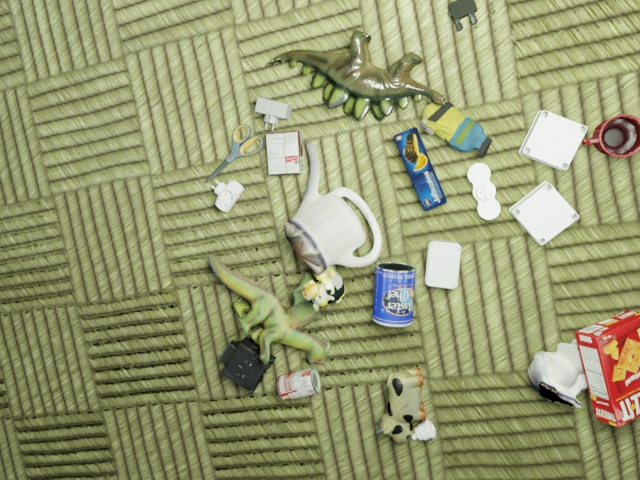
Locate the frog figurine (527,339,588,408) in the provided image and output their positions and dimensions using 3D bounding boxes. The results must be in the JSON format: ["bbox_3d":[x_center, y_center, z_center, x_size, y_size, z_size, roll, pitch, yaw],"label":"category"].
[{"bbox_3d":[0.579,0.304,1.232,0.138,0.120,0.162,25,66,14],"label":"frog figurine"}]

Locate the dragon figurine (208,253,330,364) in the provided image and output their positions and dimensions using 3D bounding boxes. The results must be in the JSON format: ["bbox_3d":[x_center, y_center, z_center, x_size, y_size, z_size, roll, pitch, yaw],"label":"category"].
[{"bbox_3d":[-0.108,0.168,1.377,0.243,0.122,0.410,-28,92,-3],"label":"dragon figurine"}]

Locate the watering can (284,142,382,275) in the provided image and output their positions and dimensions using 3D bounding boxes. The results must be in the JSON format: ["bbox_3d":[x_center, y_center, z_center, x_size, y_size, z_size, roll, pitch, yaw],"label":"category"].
[{"bbox_3d":[0.004,-0.065,1.287,0.227,0.102,0.349,-34,83,-21],"label":"watering can"}]
